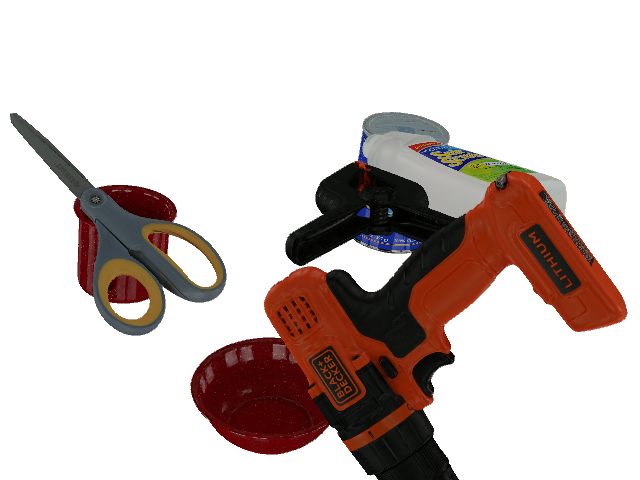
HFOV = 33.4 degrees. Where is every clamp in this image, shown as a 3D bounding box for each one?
[{"bbox_3d":[0.057,-0.022,0.864,0.164,0.036,0.210,4,20,-1],"label":"clamp"}]

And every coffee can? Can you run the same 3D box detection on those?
[{"bbox_3d":[0.091,-0.070,1.279,0.102,0.140,0.103,6,28,-4],"label":"coffee can"}]

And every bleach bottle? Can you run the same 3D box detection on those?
[{"bbox_3d":[0.119,-0.061,1.053,0.102,0.068,0.251,-11,24,-32],"label":"bleach bottle"}]

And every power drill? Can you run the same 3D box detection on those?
[{"bbox_3d":[0.081,0.062,0.631,0.188,0.184,0.057,-35,-2,17],"label":"power drill"}]

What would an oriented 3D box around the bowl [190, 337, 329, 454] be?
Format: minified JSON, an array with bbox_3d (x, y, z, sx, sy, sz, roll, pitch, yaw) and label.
[{"bbox_3d":[-0.051,0.168,1.091,0.162,0.055,0.162,1,31,-1],"label":"bowl"}]

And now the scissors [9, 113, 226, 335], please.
[{"bbox_3d":[-0.158,-0.008,0.721,0.202,0.096,0.016,31,-31,9],"label":"scissors"}]

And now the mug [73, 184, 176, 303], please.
[{"bbox_3d":[-0.184,0.011,0.978,0.093,0.081,0.117,10,28,1],"label":"mug"}]
